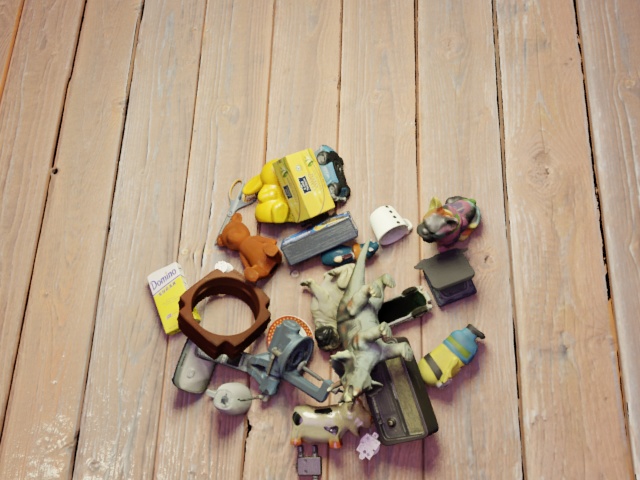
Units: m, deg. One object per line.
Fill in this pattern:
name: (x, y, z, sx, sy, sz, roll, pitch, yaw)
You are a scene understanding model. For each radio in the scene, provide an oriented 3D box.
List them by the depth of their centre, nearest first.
radio: (0.176, 0.353, 1.261, 0.131, 0.073, 0.229, -28, 68, 29)

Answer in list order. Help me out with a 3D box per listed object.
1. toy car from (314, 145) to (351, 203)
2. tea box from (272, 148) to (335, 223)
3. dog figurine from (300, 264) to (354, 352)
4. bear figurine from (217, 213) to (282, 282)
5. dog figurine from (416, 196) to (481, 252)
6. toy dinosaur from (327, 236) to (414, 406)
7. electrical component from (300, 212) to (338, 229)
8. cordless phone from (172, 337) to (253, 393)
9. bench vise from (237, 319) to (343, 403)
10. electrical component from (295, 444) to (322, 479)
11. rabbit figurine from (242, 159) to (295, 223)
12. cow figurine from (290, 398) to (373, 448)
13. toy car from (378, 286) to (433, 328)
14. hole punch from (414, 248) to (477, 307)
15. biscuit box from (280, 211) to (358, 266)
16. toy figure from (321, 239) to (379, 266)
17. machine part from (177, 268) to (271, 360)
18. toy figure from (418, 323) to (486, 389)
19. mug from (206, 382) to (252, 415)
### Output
toy car: (0.013, -0.170, 1.465, 0.103, 0.109, 0.161, -20, 82, 27)
tea box: (-0.042, -0.141, 1.390, 0.098, 0.068, 0.169, -28, 98, -41)
dog figurine: (0.048, 0.170, 1.361, 0.172, 0.121, 0.190, -23, 85, 5)
bear figurine: (-0.195, 0.014, 1.424, 0.196, 0.132, 0.120, 40, 93, 12)
dog figurine: (0.317, -0.055, 1.309, 0.191, 0.219, 0.108, -36, 74, -2)
toy dinosaur: (0.093, 0.197, 1.251, 0.192, 0.131, 0.405, -32, 43, 28)
electrical component: (0.004, -0.043, 1.452, 0.102, 0.045, 0.078, -33, 43, -4)
cordless phone: (-0.268, 0.328, 1.369, 0.184, 0.088, 0.146, 18, 76, 1)
bench vise: (-0.062, 0.321, 1.292, 0.241, 0.128, 0.223, 26, 91, 28)
electrical component: (-0.027, 0.541, 1.289, 0.063, 0.021, 0.094, -6, 73, 8)
rabbit figurine: (-0.124, -0.133, 1.454, 0.163, 0.122, 0.173, 12, 105, 44)
cow figurine: (0.028, 0.429, 1.285, 0.195, 0.085, 0.127, -1, 79, 10)
toy car: (0.184, 0.180, 1.347, 0.202, 0.056, 0.073, -24, 65, 0)
hole punch: (0.322, 0.093, 1.343, 0.142, 0.092, 0.116, -23, 42, 5)
biscuit box: (-0.003, -0.004, 1.397, 0.203, 0.059, 0.062, -23, 108, 12)
toy figure: (0.081, 0.034, 1.404, 0.155, 0.057, 0.064, -8, 53, 11)
machine part: (-0.242, 0.186, 1.358, 0.202, 0.087, 0.201, 36, 50, 16)
toy figure: (0.312, 0.274, 1.283, 0.180, 0.082, 0.089, -51, 52, 1)
mug: (-0.231, 0.386, 1.326, 0.110, 0.107, 0.081, 19, 76, 12)
